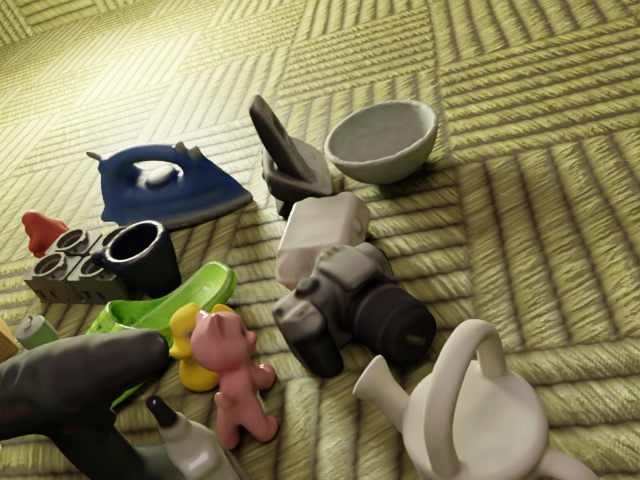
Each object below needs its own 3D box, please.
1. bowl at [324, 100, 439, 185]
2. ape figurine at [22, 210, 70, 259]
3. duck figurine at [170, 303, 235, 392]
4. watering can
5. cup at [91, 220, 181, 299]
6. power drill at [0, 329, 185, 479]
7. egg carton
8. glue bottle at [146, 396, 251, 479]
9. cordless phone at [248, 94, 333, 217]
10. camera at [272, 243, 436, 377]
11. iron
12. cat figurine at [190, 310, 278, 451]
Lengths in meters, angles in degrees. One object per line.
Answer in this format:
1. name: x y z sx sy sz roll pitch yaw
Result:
1. bowl: 0.096 -0.131 0.833 0.167 0.075 0.167 -14 38 12
2. ape figurine: -0.463 -0.014 0.963 0.075 0.092 0.078 10 48 36
3. duck figurine: -0.135 0.108 0.653 0.077 0.086 0.105 0 43 27
4. watering can: 0.102 0.136 0.408 0.172 0.194 0.101 -4 41 23
5. cup: -0.244 0.039 0.785 0.117 0.095 0.091 -13 38 12
6. power drill: -0.197 0.165 0.514 0.229 0.209 0.075 -12 39 14
7. egg carton: 0.007 0.003 0.721 0.107 0.070 0.150 -7 40 20
8. glue bottle: -0.096 0.182 0.472 0.037 0.173 0.077 -35 39 -16
9. cordless phone: -0.052 -0.143 0.831 0.094 0.185 0.147 -20 37 4
10. camera: 0.039 0.074 0.592 0.143 0.101 0.136 -37 39 -17
11. iron: -0.247 -0.103 0.919 0.257 0.142 0.118 -7 40 20
12. cat figurine: -0.094 0.128 0.581 0.067 0.118 0.127 -19 37 5
